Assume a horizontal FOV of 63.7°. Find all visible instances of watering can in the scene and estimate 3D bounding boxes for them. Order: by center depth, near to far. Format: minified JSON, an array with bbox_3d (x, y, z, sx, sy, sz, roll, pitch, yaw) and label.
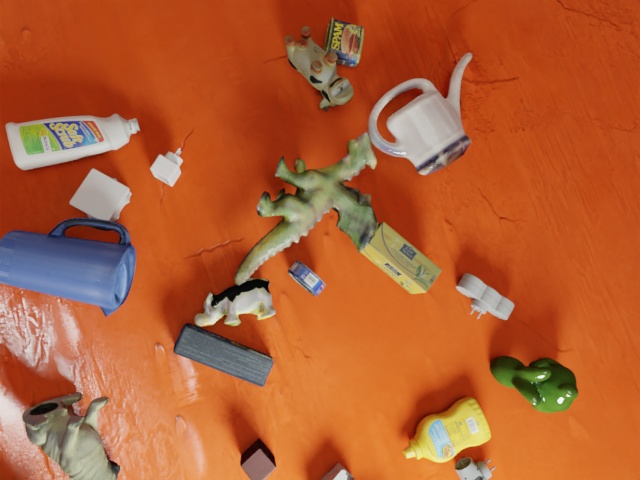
[{"bbox_3d":[0.279,-0.294,1.221,0.350,0.103,0.224,-33,89,-13],"label":"watering can"}]

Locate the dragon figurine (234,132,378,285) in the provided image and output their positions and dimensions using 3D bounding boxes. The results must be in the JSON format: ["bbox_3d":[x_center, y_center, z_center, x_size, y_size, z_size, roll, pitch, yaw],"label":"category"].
[{"bbox_3d":[0.003,-0.055,1.099,0.243,0.120,0.415,20,77,10],"label":"dragon figurine"}]
